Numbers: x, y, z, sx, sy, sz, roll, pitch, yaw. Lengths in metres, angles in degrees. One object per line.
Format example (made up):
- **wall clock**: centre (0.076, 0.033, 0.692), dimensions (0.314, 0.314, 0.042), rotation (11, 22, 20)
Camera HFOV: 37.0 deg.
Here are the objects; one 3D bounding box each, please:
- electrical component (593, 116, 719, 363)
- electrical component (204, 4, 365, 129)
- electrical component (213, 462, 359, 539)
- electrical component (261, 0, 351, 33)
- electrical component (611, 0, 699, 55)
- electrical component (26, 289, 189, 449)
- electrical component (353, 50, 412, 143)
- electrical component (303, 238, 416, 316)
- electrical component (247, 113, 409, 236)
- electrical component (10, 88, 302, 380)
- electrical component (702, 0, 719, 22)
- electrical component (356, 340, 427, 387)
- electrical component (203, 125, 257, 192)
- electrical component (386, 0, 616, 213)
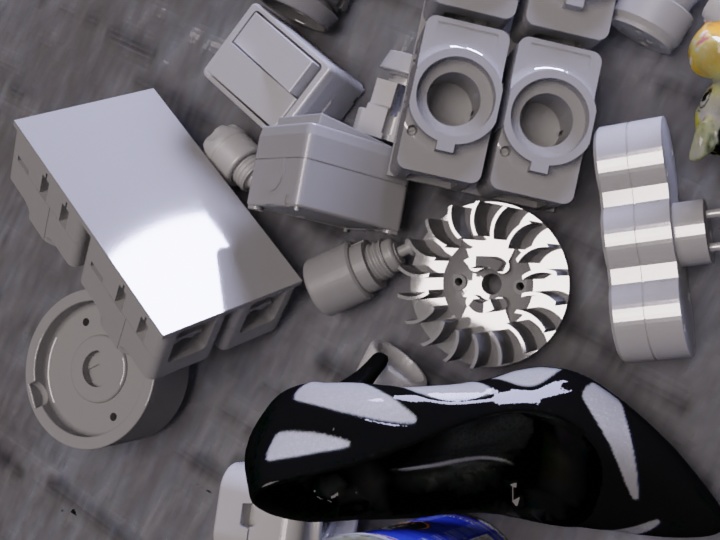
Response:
- **electrical component**: centre (0.178, -0.020, 0.606), dimensions (0.074, 0.052, 0.138), rotation (-8, 80, 24)
- **electrical component**: centre (-0.057, -0.132, 0.724), dimensions (0.096, 0.061, 0.061), rotation (43, 101, 23)
- **electrical component**: centre (-0.038, 0.148, 0.658), dimensions (0.059, 0.095, 0.053), rotation (6, 86, 25)
- **electrical component**: centre (-0.033, -0.197, 0.724), dimensions (0.078, 0.058, 0.057), rotation (26, 91, 24)
- **electrical component**: centre (0.179, -0.161, 0.630), dimensions (0.045, 0.045, 0.055), rotation (33, 97, 24)
- **electrical component**: centre (-0.170, 0.069, 0.748), dimensions (0.108, 0.060, 0.108), rotation (-3, 82, 24)
- **electrical component**: centre (0.032, -0.108, 0.690), dimensions (0.066, 0.048, 0.055), rotation (21, 99, 25)
- **electrical component**: centre (0.000, 0.000, 0.691), dimensions (0.078, 0.040, 0.040), rotation (-24, 74, 20)
- **electrical component**: centre (-0.013, -0.059, 0.680), dimensions (0.062, 0.096, 0.061), rotation (6, 85, 55)
- **electrical component**: centre (-0.140, -0.026, 0.714), dimensions (0.186, 0.105, 0.060), rotation (51, 140, 21)
- **electrical component**: centre (0.223, -0.139, 0.610), dimensions (0.040, 0.040, 0.046), rotation (-40, 64, 15)
- **electrical component**: centre (0.006, 0.082, 0.678), dimensions (0.044, 0.044, 0.065), rotation (44, 106, 23)
- **electrical component**: centre (-0.079, -0.071, 0.741), dimensions (0.061, 0.035, 0.035), rotation (45, 102, 20)
- **electrical component**: centre (0.089, -0.138, 0.635), dimensions (0.105, 0.060, 0.186), rotation (12, 88, -3)
